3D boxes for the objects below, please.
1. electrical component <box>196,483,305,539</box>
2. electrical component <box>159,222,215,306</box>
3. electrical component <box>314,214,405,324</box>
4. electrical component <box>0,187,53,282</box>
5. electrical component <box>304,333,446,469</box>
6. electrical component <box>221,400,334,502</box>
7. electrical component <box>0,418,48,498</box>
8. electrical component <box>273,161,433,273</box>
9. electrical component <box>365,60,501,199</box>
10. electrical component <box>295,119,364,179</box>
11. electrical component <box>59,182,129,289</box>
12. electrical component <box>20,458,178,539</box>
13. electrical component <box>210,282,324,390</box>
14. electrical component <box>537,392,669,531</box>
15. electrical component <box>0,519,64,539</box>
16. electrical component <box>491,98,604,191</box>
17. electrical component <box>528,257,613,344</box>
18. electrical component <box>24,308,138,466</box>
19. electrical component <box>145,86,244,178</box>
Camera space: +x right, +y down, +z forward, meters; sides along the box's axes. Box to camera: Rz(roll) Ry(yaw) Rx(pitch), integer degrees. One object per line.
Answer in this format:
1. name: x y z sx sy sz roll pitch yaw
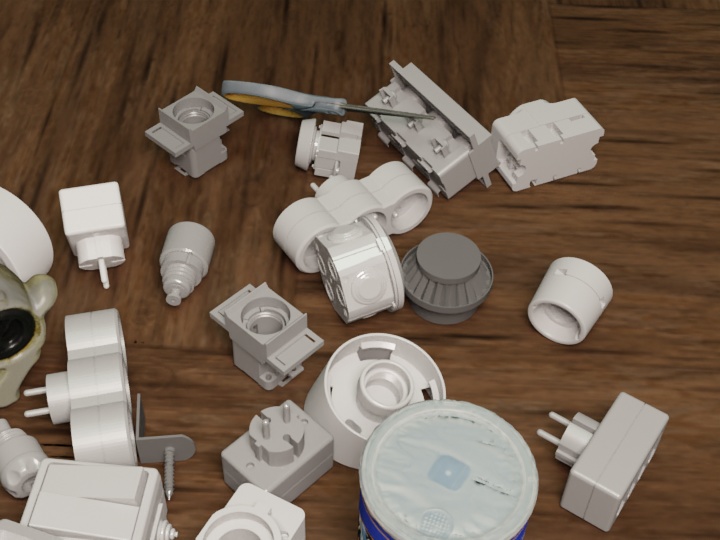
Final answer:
1. electrical component: -0.077 0.189 0.691 0.050 0.055 0.089 22 50 18
2. electrical component: -0.144 -0.004 0.877 0.040 0.040 0.078 5 47 3
3. electrical component: 0.000 0.000 0.853 0.051 0.080 0.080 -19 51 -12
4. electrical component: -0.294 -0.020 0.845 0.108 0.108 0.060 17 43 13
5. electrical component: 0.012 0.097 0.790 0.099 0.064 0.099 7 56 -10
6. electrical component: -0.057 0.120 0.741 0.047 0.076 0.066 36 56 27
7. electrical component: -0.242 0.129 0.756 0.035 0.035 0.061 -26 51 -24
8. electrical component: -0.014 -0.056 0.922 0.138 0.052 0.073 -25 53 -23
9. electrical component: 0.063 -0.125 0.979 0.063 0.078 0.121 -38 56 -5
10. electrical component: -0.029 -0.111 0.977 0.055 0.048 0.066 10 47 -3
11. electrical component: -0.214 -0.023 0.882 0.047 0.065 0.076 -10 77 -11
12. electrical component: -0.168 0.164 0.707 0.096 0.061 0.061 5 47 2
13. electrical component: -0.071 0.052 0.812 0.081 0.063 0.042 36 54 27
14. electrical component: 0.164 0.126 0.764 0.076 0.047 0.083 27 52 22
15. electrical component: -0.263 0.191 0.656 0.150 0.089 0.062 15 8 12
16. electrical component: 0.168 -0.118 0.987 0.089 0.050 0.055 -17 50 -17
17. electrical component: 0.165 0.026 0.852 0.055 0.055 0.047 25 55 20
18. electrical component: -0.206 0.091 0.780 0.074 0.052 0.138 -9 48 -10
19. electrical component: -0.148 -0.122 0.971 0.042 0.063 0.081 35 55 28
